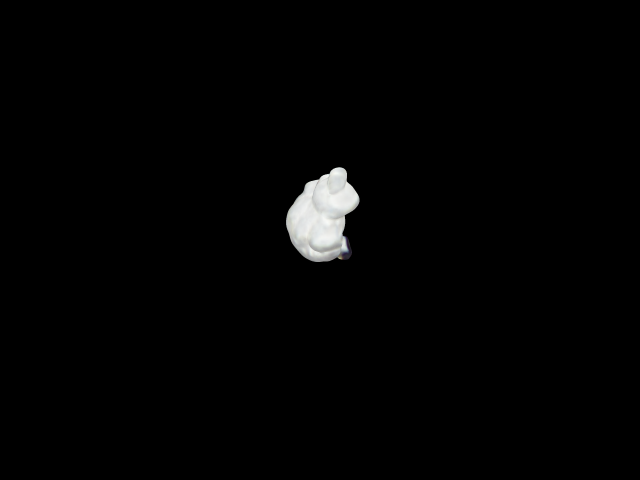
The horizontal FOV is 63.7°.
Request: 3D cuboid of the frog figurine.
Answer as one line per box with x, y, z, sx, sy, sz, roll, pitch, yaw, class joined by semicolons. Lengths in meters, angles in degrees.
0.003;-0.043;0.850;0.123;0.140;0.156;0;-27;0;frog figurine
